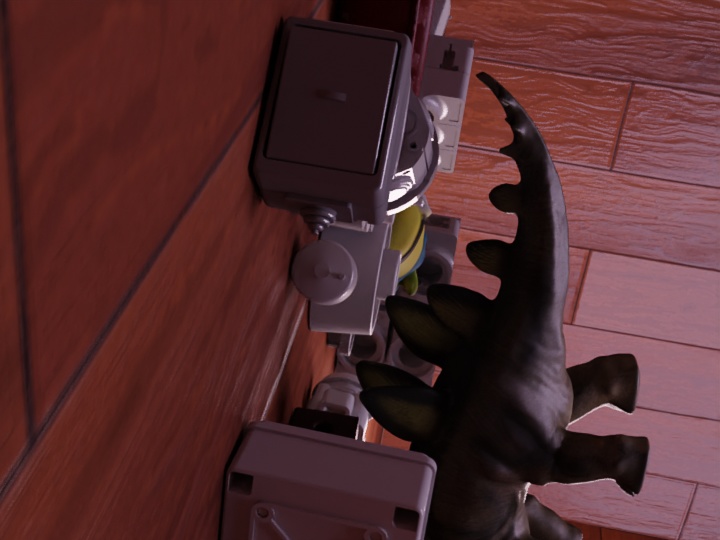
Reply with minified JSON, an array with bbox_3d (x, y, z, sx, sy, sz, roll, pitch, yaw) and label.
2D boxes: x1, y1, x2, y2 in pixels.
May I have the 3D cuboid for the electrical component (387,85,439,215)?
[{"bbox_3d":[0.006,-0.076,0.641,0.051,0.080,0.080,64,36,-75],"label":"electrical component"}]

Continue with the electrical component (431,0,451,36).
[{"bbox_3d":[0.042,-0.212,0.972,0.061,0.061,0.096,85,23,-74],"label":"electrical component"}]

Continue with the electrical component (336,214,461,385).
[{"bbox_3d":[0.038,0.033,1.134,0.060,0.105,0.186,-71,170,-66],"label":"electrical component"}]

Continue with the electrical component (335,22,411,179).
[{"bbox_3d":[-0.006,-0.083,0.582,0.053,0.059,0.095,90,11,-68],"label":"electrical component"}]

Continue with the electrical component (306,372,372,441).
[{"bbox_3d":[-0.018,0.126,0.925,0.057,0.058,0.078,-69,169,-54],"label":"electrical component"}]

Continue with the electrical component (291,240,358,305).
[{"bbox_3d":[-0.022,0.003,0.704,0.078,0.040,0.040,53,47,-84],"label":"electrical component"}]

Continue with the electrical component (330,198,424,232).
[{"bbox_3d":[0.008,-0.052,0.746,0.138,0.074,0.052,-13,113,-85],"label":"electrical component"}]

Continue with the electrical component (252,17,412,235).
[{"bbox_3d":[-0.013,-0.065,0.511,0.061,0.062,0.096,83,17,-76],"label":"electrical component"}]

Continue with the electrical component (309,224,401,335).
[{"bbox_3d":[0.000,0.000,0.850,0.108,0.060,0.108,10,90,-86],"label":"electrical component"}]

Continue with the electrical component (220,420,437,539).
[{"bbox_3d":[-0.020,0.150,0.598,0.056,0.109,0.108,-65,164,-65],"label":"electrical component"}]

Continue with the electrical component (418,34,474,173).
[{"bbox_3d":[0.044,-0.138,0.922,0.150,0.089,0.061,87,14,-72],"label":"electrical component"}]
